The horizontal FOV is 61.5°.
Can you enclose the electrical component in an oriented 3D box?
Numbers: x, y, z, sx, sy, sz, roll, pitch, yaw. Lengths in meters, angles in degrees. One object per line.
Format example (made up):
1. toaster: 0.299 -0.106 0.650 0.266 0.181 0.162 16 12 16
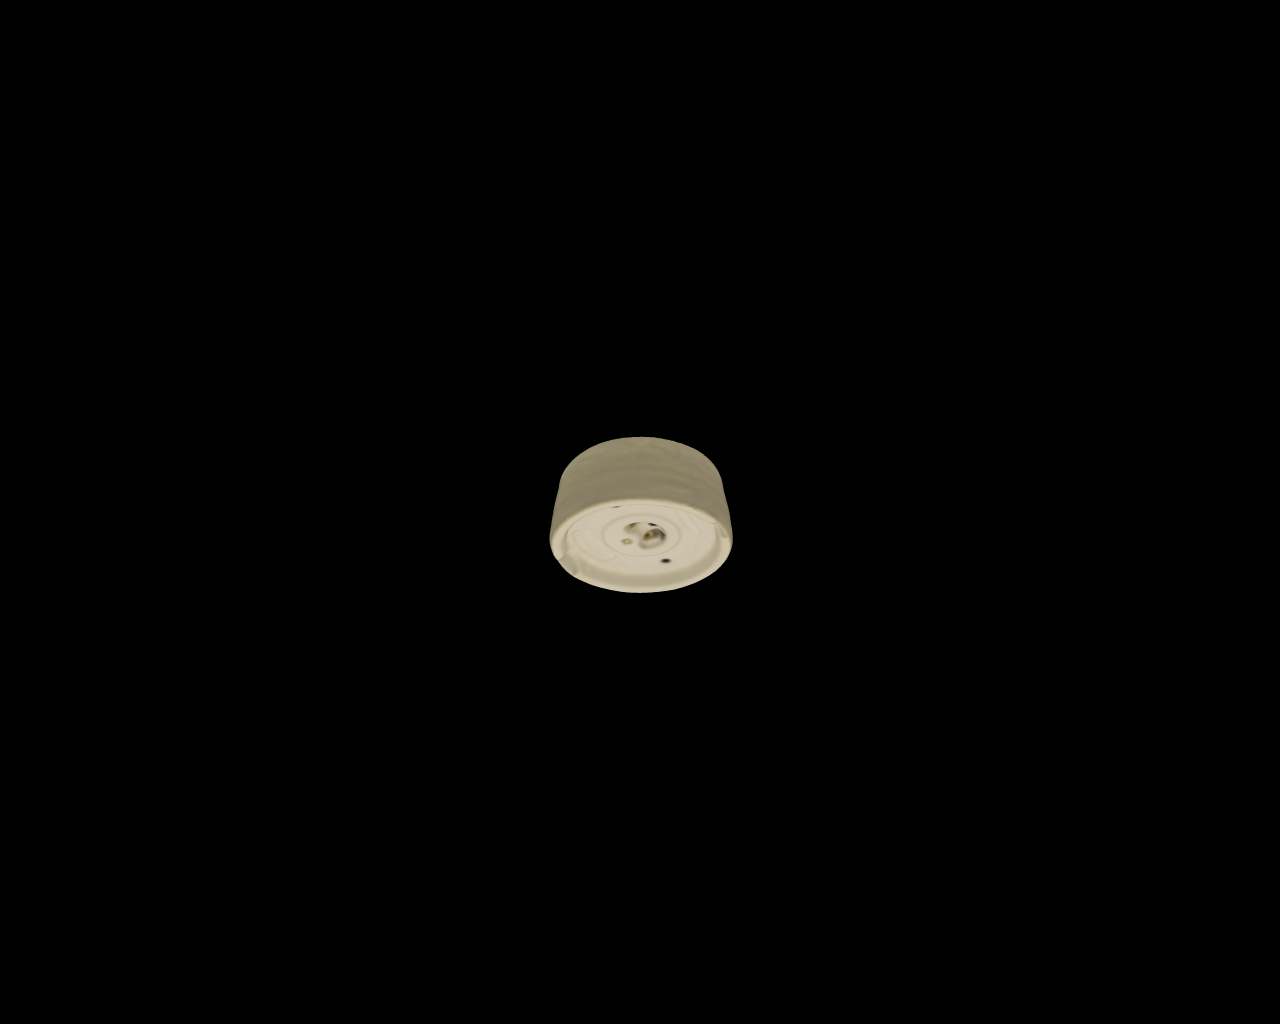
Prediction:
1. electrical component: 0.001 -0.003 0.650 0.108 0.060 0.108 0 -33 0
